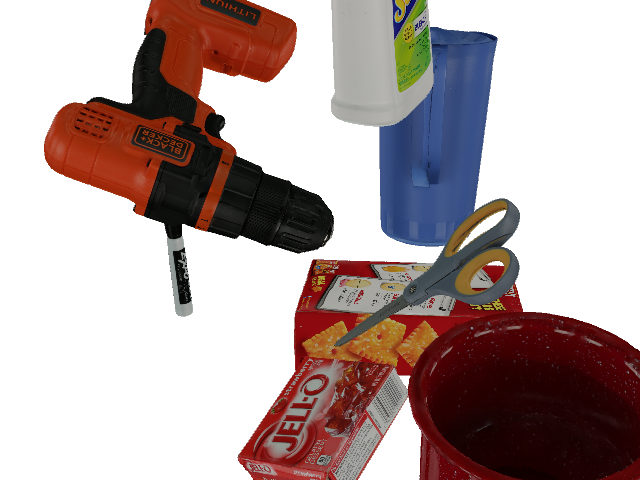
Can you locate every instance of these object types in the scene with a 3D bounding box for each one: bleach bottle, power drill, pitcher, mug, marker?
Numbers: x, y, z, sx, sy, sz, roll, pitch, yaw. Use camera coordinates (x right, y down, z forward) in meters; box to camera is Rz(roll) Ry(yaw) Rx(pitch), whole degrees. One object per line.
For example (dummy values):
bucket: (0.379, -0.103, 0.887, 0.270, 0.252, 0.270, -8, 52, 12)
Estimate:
bleach bottle: (0.043, -0.224, 0.842, 0.068, 0.251, 0.102, 12, 37, 27)
power drill: (-0.068, -0.085, 0.703, 0.184, 0.187, 0.057, 21, -44, -9)
pitcher: (0.125, -0.118, 1.220, 0.149, 0.243, 0.145, -11, 22, -32)
mug: (0.090, 0.088, 0.398, 0.117, 0.081, 0.093, 5, 36, 9)
marker: (-0.149, 0.024, 1.117, 0.020, 0.121, 0.020, -3, 27, 1)

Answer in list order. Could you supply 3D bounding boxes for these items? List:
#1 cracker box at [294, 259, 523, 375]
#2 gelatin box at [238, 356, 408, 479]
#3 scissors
cracker box: (0.088, 0.077, 1.065, 0.214, 0.072, 0.164, 2, 17, 5)
gelatin box: (0.002, 0.113, 0.659, 0.073, 0.030, 0.089, 0, 41, 41)
scissors: (0.087, 0.049, 0.852, 0.016, 0.202, 0.096, 32, 23, -30)
